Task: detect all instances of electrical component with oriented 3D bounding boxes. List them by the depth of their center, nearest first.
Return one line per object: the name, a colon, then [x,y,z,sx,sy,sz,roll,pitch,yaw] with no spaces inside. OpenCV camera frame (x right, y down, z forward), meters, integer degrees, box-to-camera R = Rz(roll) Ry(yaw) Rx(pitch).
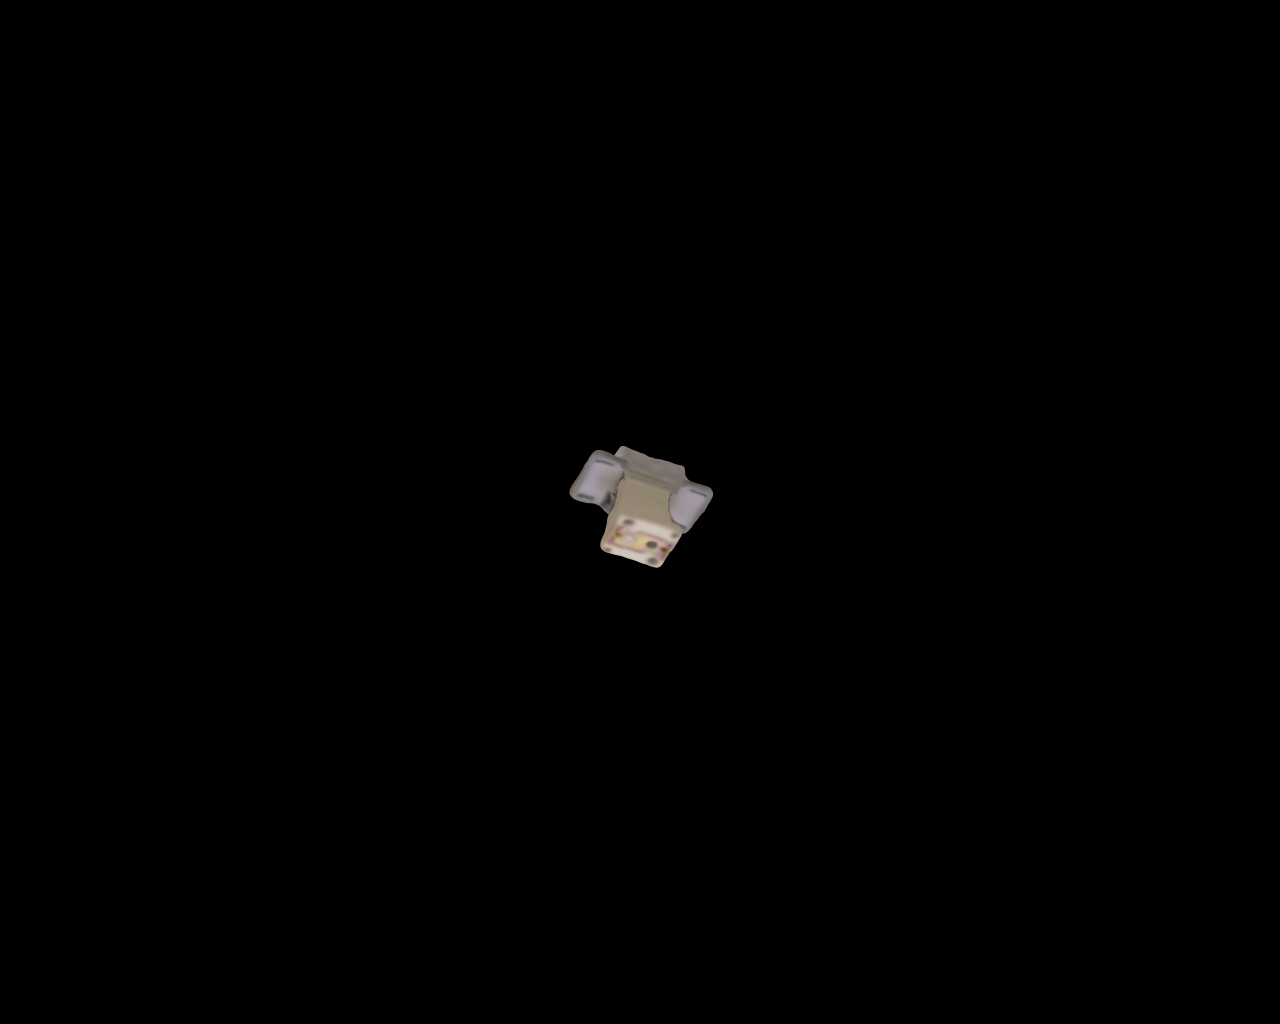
electrical component: [0.001,-0.003,0.650,0.081,0.064,0.042,17,-48,-16]
